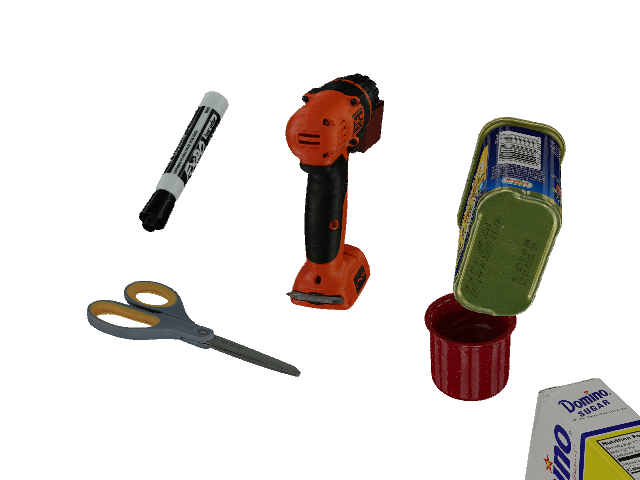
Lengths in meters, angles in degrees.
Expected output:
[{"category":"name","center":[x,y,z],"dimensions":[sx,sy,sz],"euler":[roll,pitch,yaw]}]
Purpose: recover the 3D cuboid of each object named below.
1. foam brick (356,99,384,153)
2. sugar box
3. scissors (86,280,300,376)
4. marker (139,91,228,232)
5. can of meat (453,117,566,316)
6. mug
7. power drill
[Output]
[{"category":"foam brick","center":[0.030,-0.146,1.282],"dimensions":[0.078,0.053,0.051],"euler":[17,32,21]},{"category":"sugar box","center":[0.160,0.152,0.507],"dimensions":[0.048,0.093,0.176],"euler":[-9,28,-22]},{"category":"scissors","center":[-0.108,0.076,0.963],"dimensions":[0.202,0.016,0.096],"euler":[11,28,6]},{"category":"marker","center":[-0.095,-0.055,0.744],"dimensions":[0.020,0.121,0.020],"euler":[16,-33,10]},{"category":"can of meat","center":[0.120,-0.014,0.685],"dimensions":[0.057,0.102,0.084],"euler":[13,38,3]},{"category":"mug","center":[0.161,0.106,1.115],"dimensions":[0.093,0.081,0.117],"euler":[15,38,27]},{"category":"power drill","center":[0.014,-0.047,0.939],"dimensions":[0.057,0.188,0.184],"euler":[5,20,17]}]
